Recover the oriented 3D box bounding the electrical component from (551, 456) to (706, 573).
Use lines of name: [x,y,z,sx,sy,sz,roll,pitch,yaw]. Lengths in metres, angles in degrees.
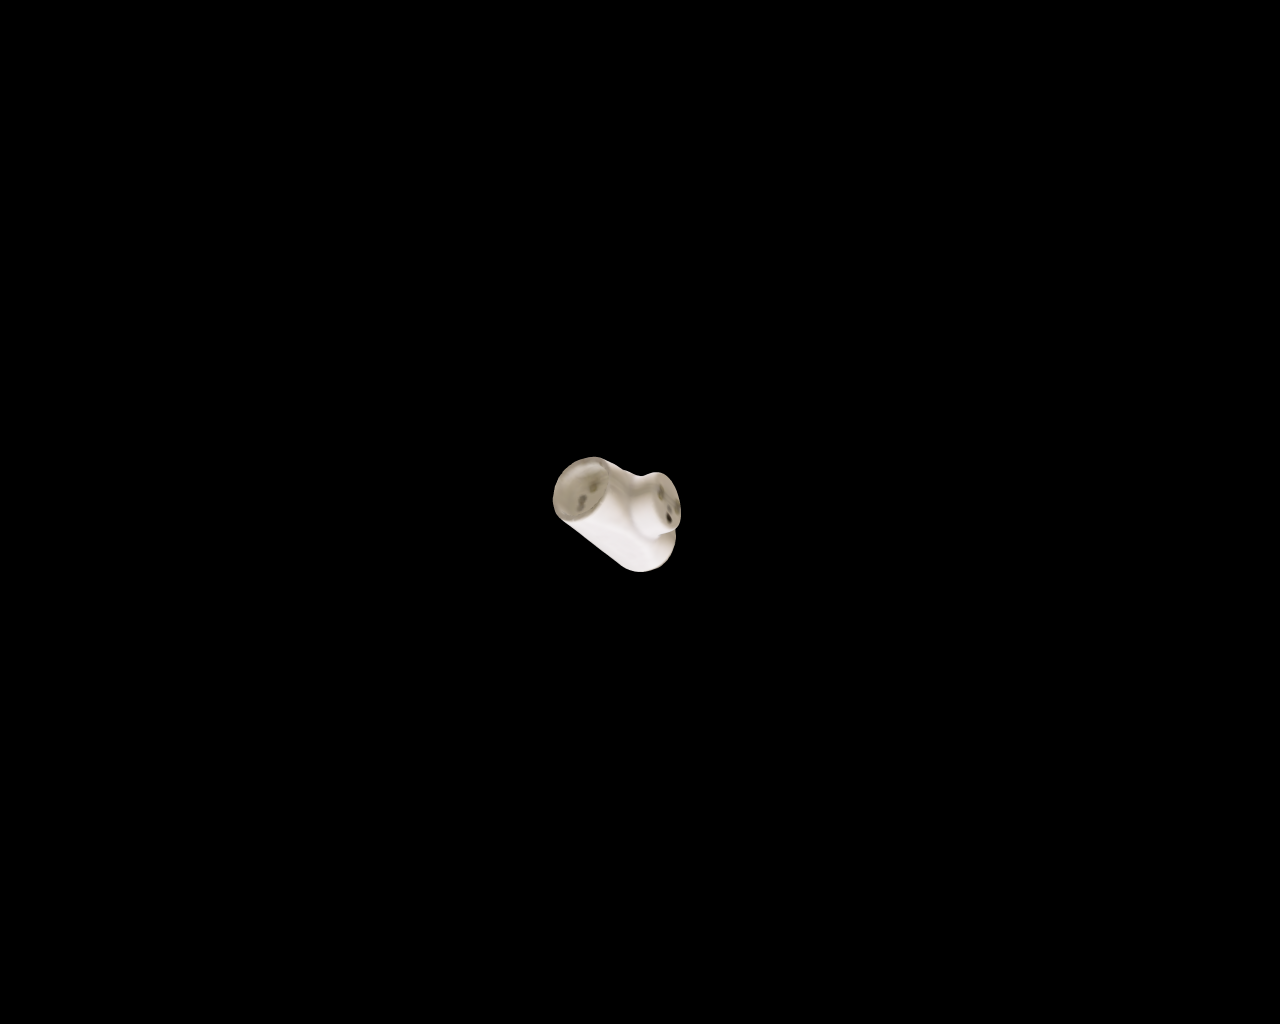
electrical component: [0.001,-0.003,0.650,0.079,0.044,0.077,-18,-35,27]
